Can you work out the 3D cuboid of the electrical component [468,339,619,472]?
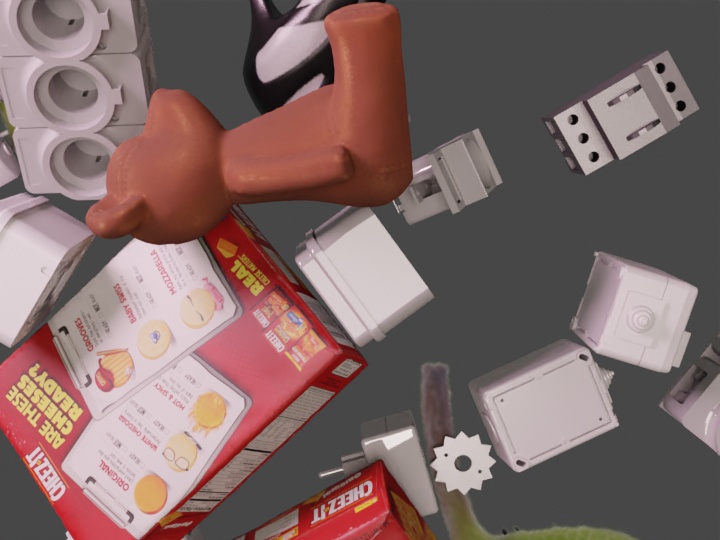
[{"bbox_3d":[0.133,0.091,0.761,0.096,0.061,0.061,-24,97,-5],"label":"electrical component"}]

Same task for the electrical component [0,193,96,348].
[{"bbox_3d":[-0.227,-0.004,0.716,0.057,0.113,0.078,31,96,-7],"label":"electrical component"}]

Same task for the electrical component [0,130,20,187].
[{"bbox_3d":[-0.273,-0.067,0.743,0.078,0.040,0.040,-29,97,3],"label":"electrical component"}]

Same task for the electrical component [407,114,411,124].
[{"bbox_3d":[0.002,-0.089,0.743,0.040,0.040,0.078,32,97,-4],"label":"electrical component"}]

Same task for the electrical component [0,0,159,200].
[{"bbox_3d":[-0.181,-0.125,0.693,0.089,0.061,0.150,-2,127,0],"label":"electrical component"}]

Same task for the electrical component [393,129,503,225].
[{"bbox_3d":[0.056,-0.062,0.734,0.064,0.081,0.042,-21,97,25],"label":"electrical component"}]

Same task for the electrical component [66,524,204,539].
[{"bbox_3d":[-0.163,0.201,0.774,0.089,0.050,0.055,-24,96,2],"label":"electrical component"}]

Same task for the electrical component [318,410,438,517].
[{"bbox_3d":[0.010,0.146,0.771,0.077,0.047,0.065,-16,97,2],"label":"electrical component"}]

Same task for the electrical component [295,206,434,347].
[{"bbox_3d":[0.000,0.000,0.719,0.057,0.113,0.078,-36,96,1],"label":"electrical component"}]

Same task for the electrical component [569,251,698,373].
[{"bbox_3d":[0.190,0.029,0.732,0.061,0.096,0.061,17,97,-3],"label":"electrical component"}]

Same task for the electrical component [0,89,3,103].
[{"bbox_3d":[-0.262,-0.146,0.722,0.061,0.061,0.096,-11,97,1],"label":"electrical component"}]

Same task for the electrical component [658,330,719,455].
[{"bbox_3d":[0.324,0.118,0.763,0.186,0.060,0.105,38,96,-5],"label":"electrical component"}]
